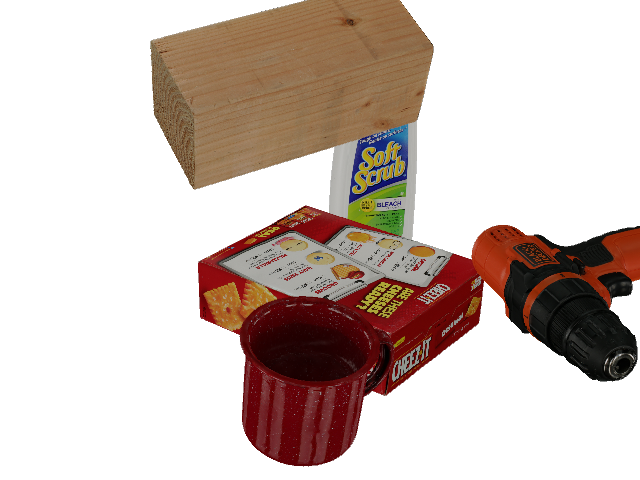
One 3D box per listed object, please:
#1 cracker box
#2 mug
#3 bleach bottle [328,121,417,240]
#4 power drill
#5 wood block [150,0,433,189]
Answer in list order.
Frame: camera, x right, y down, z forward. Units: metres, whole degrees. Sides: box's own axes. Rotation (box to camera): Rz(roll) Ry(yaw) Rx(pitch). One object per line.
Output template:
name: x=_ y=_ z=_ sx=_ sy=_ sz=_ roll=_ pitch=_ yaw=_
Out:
cracker box: x=0.019 y=0.049 z=0.987 sx=0.214 sy=0.072 sz=0.163 roll=20 pitch=32 yaw=33
mug: x=-0.001 y=0.095 z=0.729 sx=0.117 sy=0.081 sz=0.093 roll=-16 pitch=40 yaw=-30
bleach bottle: x=0.055 y=-0.103 z=1.165 sx=0.102 sy=0.251 sz=0.068 roll=-4 pitch=25 yaw=-8
power drill: x=0.222 y=0.028 z=0.751 sx=0.187 sy=0.057 sz=0.184 roll=-9 pitch=28 yaw=-15
wood block: x=-0.024 y=-0.128 z=0.865 sx=0.205 sy=0.091 sz=0.090 roll=-19 pitch=-32 yaw=-19
